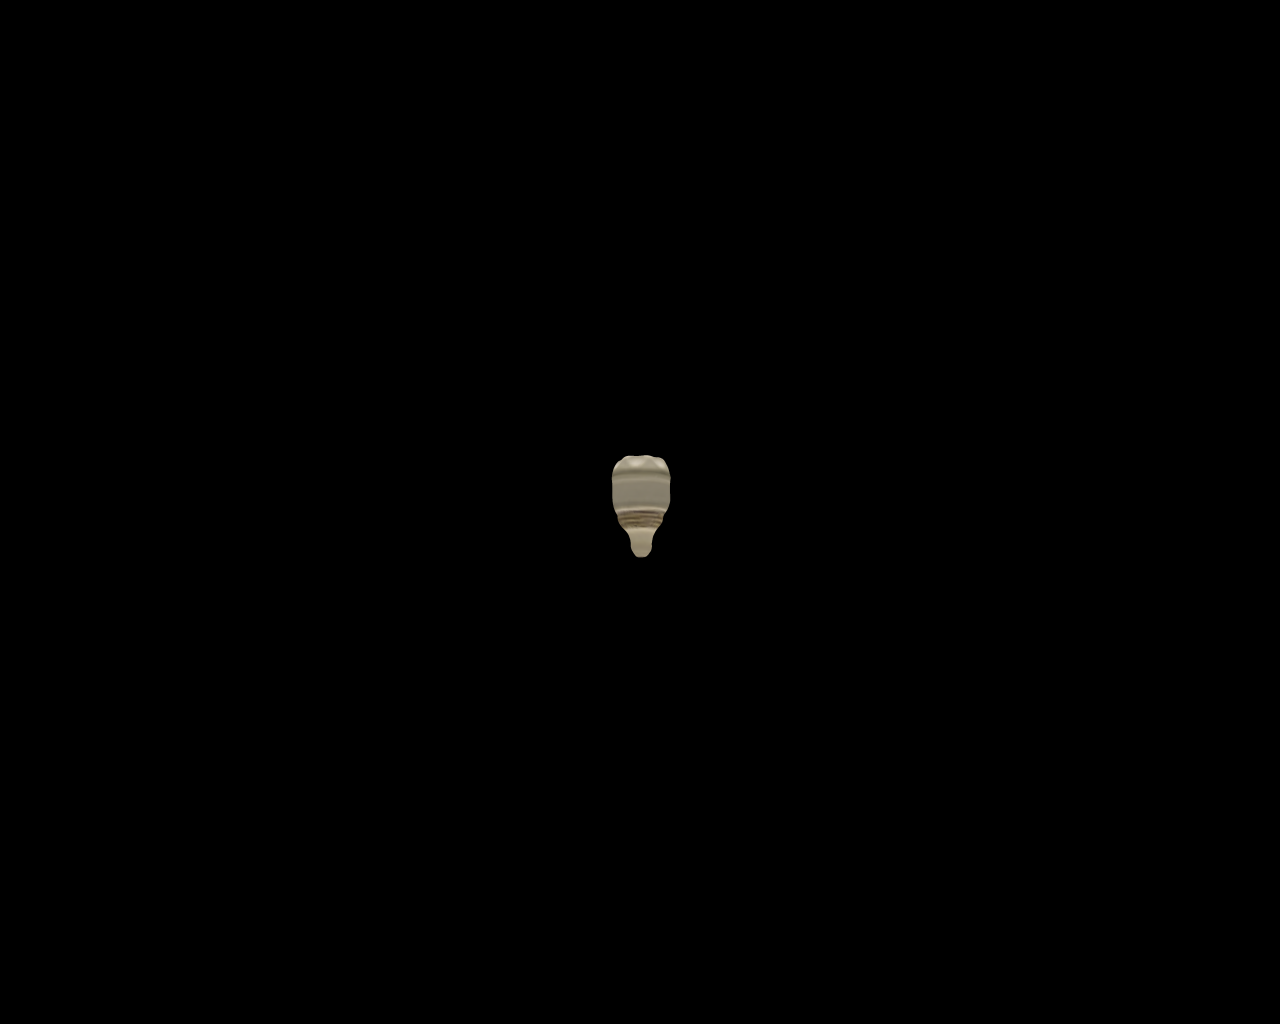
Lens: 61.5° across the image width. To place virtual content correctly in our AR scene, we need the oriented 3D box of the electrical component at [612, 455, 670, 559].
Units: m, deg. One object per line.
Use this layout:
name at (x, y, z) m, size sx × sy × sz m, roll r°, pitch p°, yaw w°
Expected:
electrical component at (0.001, -0.003, 0.650) m, size 0.035 × 0.061 × 0.035 m, roll 0°, pitch -7°, yaw 0°
